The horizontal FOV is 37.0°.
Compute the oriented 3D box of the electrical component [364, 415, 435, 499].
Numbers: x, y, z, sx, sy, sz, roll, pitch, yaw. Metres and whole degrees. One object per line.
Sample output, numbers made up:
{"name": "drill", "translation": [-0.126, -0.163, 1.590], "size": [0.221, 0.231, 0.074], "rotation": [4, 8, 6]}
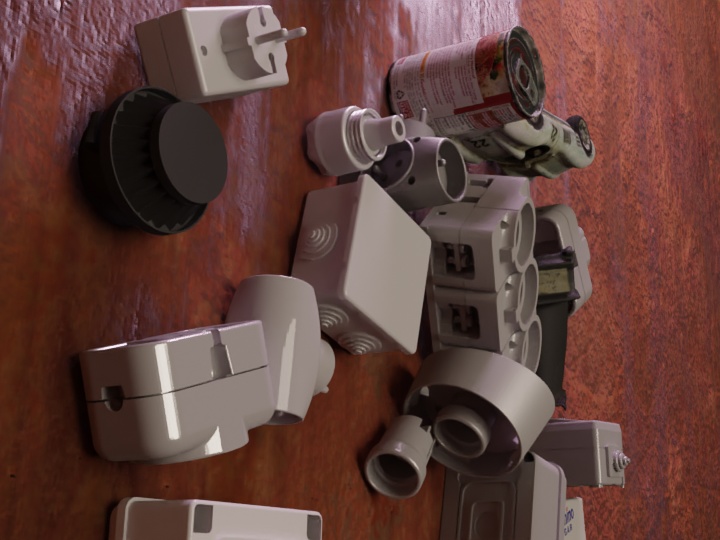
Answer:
{"name": "electrical component", "translation": [0.028, 0.124, 0.722], "size": [0.040, 0.040, 0.046], "rotation": [68, 28, -20]}

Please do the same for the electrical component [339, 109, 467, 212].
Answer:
{"name": "electrical component", "translation": [0.031, -0.077, 0.740], "size": [0.044, 0.077, 0.079], "rotation": [41, 49, -46]}

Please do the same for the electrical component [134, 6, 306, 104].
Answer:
{"name": "electrical component", "translation": [-0.066, -0.123, 0.597], "size": [0.083, 0.076, 0.047], "rotation": [-25, 104, -58]}

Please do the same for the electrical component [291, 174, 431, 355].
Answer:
{"name": "electrical component", "translation": [0.000, 0.000, 0.697], "size": [0.100, 0.048, 0.099], "rotation": [42, 49, -46]}

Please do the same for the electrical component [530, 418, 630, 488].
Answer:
{"name": "electrical component", "translation": [0.178, 0.152, 0.900], "size": [0.062, 0.096, 0.061], "rotation": [18, 67, -56]}

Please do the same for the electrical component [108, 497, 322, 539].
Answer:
{"name": "electrical component", "translation": [-0.071, 0.171, 0.534], "size": [0.109, 0.056, 0.108], "rotation": [24, 63, -53]}

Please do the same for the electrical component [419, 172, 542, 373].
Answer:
{"name": "electrical component", "translation": [0.095, 0.015, 0.798], "size": [0.089, 0.062, 0.150], "rotation": [-52, 141, -50]}

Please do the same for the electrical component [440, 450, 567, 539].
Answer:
{"name": "electrical component", "translation": [0.106, 0.194, 0.792], "size": [0.057, 0.078, 0.113], "rotation": [36, 53, -45]}

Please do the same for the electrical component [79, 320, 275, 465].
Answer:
{"name": "electrical component", "translation": [-0.088, 0.061, 0.536], "size": [0.095, 0.054, 0.059], "rotation": [-9, 90, -58]}

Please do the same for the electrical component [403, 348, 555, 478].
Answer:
{"name": "electrical component", "translation": [0.082, 0.098, 0.761], "size": [0.064, 0.099, 0.099], "rotation": [-52, 126, -42]}

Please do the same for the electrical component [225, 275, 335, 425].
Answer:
{"name": "electrical component", "translation": [-0.041, 0.051, 0.624], "size": [0.079, 0.043, 0.077], "rotation": [31, 57, -51]}

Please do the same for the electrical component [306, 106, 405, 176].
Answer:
{"name": "electrical component", "translation": [-0.001, -0.086, 0.705], "size": [0.043, 0.062, 0.043], "rotation": [21, 65, -55]}

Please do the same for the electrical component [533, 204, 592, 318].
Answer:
{"name": "electrical component", "translation": [0.172, -0.008, 0.970], "size": [0.059, 0.054, 0.095], "rotation": [-30, 108, -56]}
